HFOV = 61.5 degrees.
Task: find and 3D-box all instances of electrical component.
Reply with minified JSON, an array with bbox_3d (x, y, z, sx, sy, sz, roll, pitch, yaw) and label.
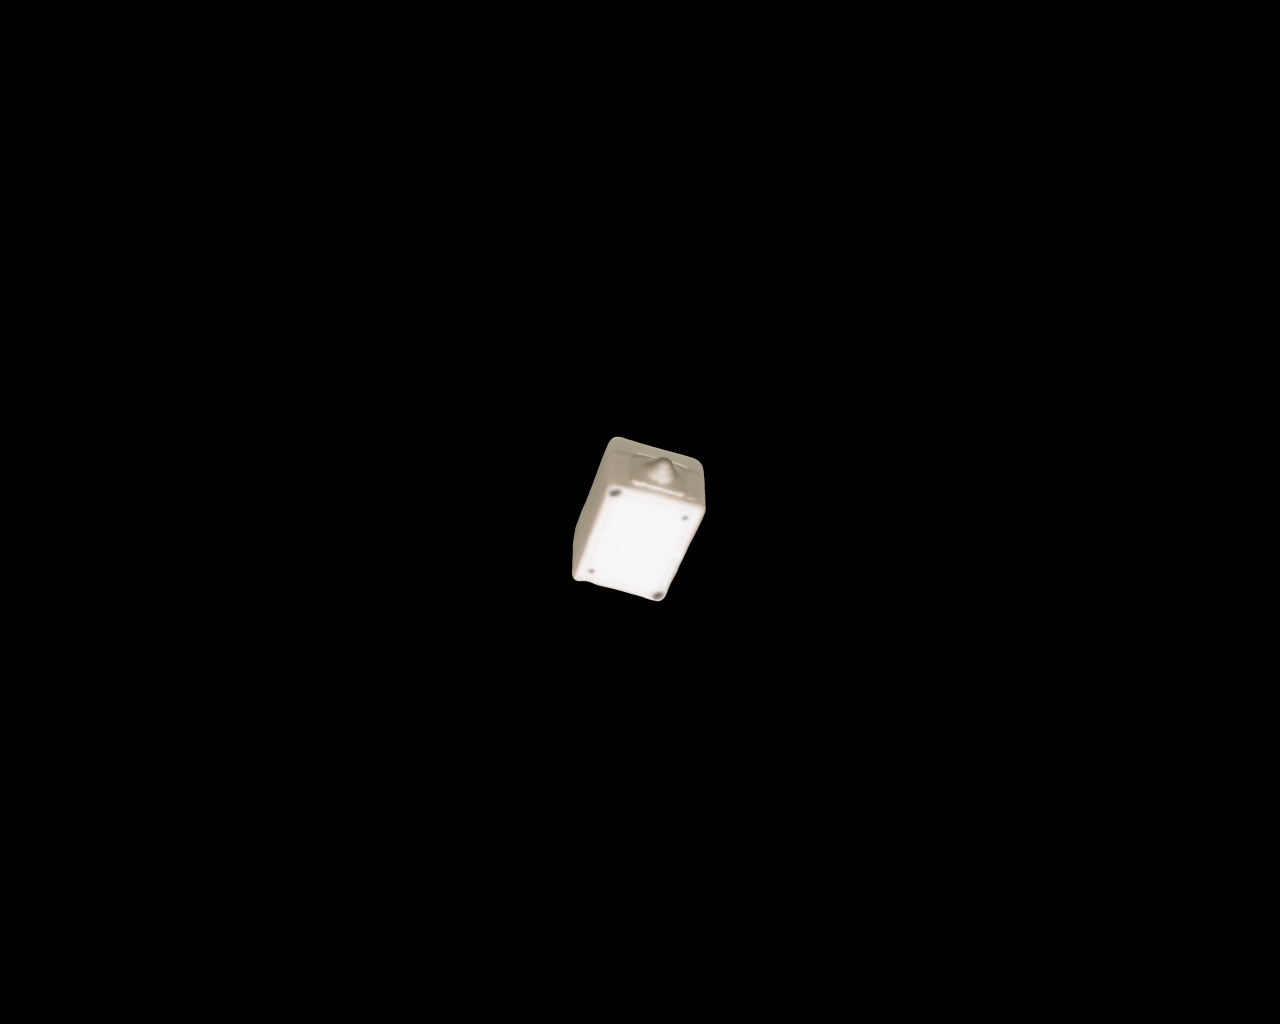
[{"bbox_3d":[0.001,-0.003,0.650,0.062,0.096,0.061,15,36,-11],"label":"electrical component"}]
